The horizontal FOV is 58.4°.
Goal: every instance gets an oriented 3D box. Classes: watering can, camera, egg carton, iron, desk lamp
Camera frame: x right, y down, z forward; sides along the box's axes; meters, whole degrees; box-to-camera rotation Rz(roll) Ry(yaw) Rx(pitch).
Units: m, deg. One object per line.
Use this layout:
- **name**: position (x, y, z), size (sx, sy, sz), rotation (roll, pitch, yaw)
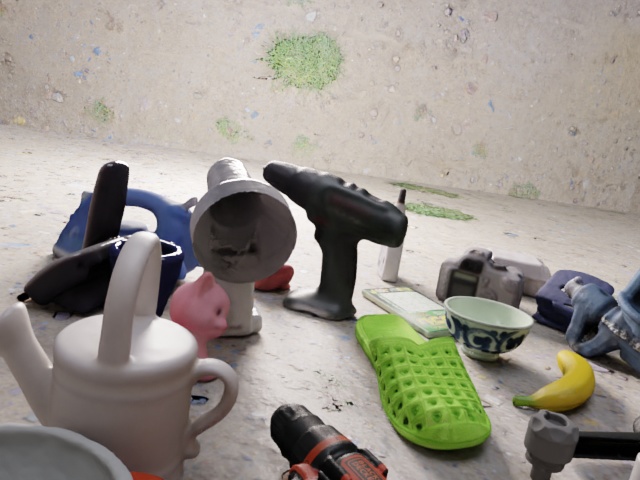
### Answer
- **watering can**: position (-0.148, 0.088, 0.415), size (0.173, 0.194, 0.100), rotation (3, 15, -25)
- **camera**: position (0.297, 0.065, 1.027), size (0.142, 0.101, 0.137), rotation (16, 15, 25)
- **egg carton**: position (0.388, 0.064, 1.161), size (0.150, 0.069, 0.107), rotation (11, 13, 6)
- **iron**: position (-0.296, -0.019, 0.873), size (0.257, 0.141, 0.119), rotation (13, 14, 13)
- **desk lamp**: position (-0.114, 0.012, 0.717), size (0.118, 0.213, 0.202), rotation (4, 14, -21)

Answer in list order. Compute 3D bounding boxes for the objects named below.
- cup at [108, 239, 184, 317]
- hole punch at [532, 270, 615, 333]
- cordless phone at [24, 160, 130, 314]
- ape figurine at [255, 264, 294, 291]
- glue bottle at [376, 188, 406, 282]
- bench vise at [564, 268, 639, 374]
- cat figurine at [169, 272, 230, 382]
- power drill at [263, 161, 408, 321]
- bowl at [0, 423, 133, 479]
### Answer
- **cup**: position (-0.220, 0.051, 0.738), size (0.091, 0.095, 0.118), rotation (11, 13, 7)
- **hole punch**: position (0.431, 0.105, 0.973), size (0.108, 0.091, 0.101), rotation (20, 17, 39)
- **cordless phone**: position (-0.301, -0.011, 0.741), size (0.094, 0.185, 0.148), rotation (11, 14, 8)
- **ape figurine**: position (-0.080, 0.032, 0.919), size (0.076, 0.092, 0.077), rotation (-1, 17, -37)
- **glue bottle**: position (0.142, -0.012, 1.082), size (0.037, 0.173, 0.078), rotation (8, 13, -5)
- **bench vise**: position (0.445, 0.080, 0.807), size (0.206, 0.220, 0.122), rotation (19, 17, 36)
- **cat figurine**: position (-0.139, 0.088, 0.591), size (0.067, 0.118, 0.128), rotation (16, 15, 25)
- **power drill**: position (0.008, 0.003, 0.849), size (0.229, 0.208, 0.076), rotation (13, 14, 14)
- **bowl**: position (-0.184, 0.172, 0.300), size (0.167, 0.075, 0.167), rotation (9, 13, -2)
